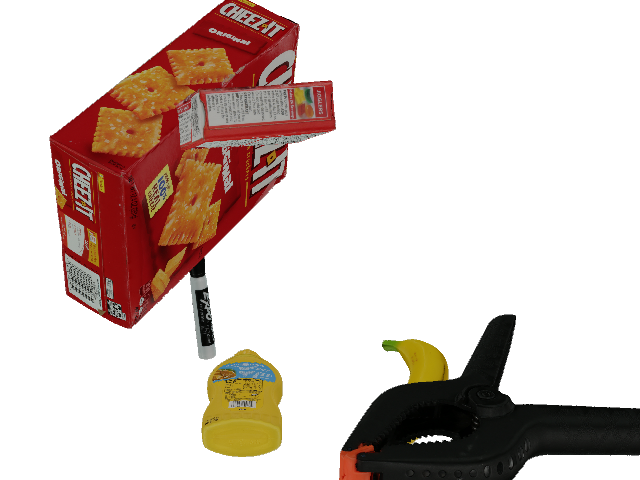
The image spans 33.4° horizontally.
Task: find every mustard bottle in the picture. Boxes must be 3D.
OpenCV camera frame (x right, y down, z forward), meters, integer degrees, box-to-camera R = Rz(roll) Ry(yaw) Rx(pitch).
[{"bbox_3d":[-0.096,0.194,1.347,0.096,0.058,0.191,-1,26,-1],"label":"mustard bottle"}]

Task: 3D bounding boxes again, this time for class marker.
[{"bbox_3d":[-0.124,0.066,1.112,0.020,0.121,0.020,-4,20,1],"label":"marker"}]

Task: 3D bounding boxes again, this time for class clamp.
[{"bbox_3d":[0.093,0.100,0.627,0.209,0.036,0.165,-11,25,-26],"label":"clamp"}]

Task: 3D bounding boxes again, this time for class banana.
[{"bbox_3d":[0.088,0.143,1.011,0.070,0.037,0.197,-23,18,17],"label":"banana"}]

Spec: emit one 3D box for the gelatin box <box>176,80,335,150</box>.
[{"bbox_3d":[-0.038,-0.070,0.599,0.073,0.030,0.089,-6,3,-15],"label":"gelatin box"}]

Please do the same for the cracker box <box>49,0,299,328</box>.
[{"bbox_3d":[-0.102,-0.060,0.801,0.072,0.164,0.213,28,50,18],"label":"cracker box"}]
